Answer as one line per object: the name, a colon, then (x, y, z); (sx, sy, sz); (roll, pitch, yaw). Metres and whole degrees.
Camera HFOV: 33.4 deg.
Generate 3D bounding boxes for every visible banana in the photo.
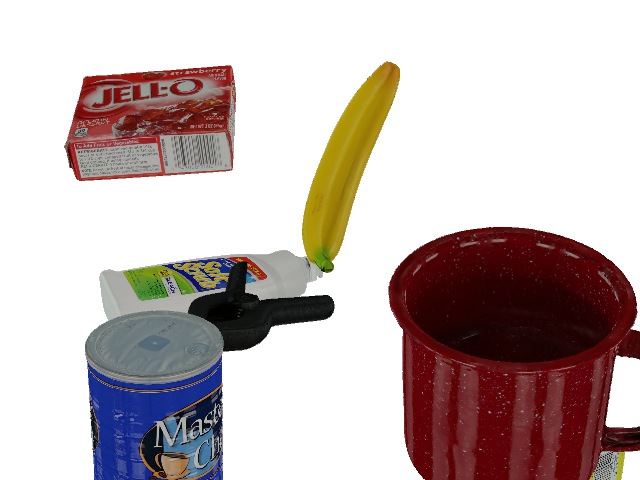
banana: (0.023, -0.056, 0.894); (0.037, 0.197, 0.070); (28, -22, -28)

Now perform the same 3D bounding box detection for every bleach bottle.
bleach bottle: (-0.121, 0.054, 1.238); (0.250, 0.068, 0.103); (-13, 35, -20)

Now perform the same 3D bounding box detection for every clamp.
clamp: (-0.080, 0.064, 1.037); (0.120, 0.039, 0.171); (19, 22, 35)

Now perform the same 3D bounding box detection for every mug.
mug: (0.086, 0.054, 0.424); (0.117, 0.081, 0.093); (7, 34, 15)

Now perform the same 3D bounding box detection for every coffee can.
coffee can: (-0.126, 0.139, 0.823); (0.103, 0.140, 0.103); (2, 23, -1)

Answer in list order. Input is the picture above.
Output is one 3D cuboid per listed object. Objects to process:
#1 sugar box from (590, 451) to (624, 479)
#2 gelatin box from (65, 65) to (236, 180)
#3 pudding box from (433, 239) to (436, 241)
sugar box: (0.162, 0.164, 0.863); (0.048, 0.093, 0.176); (-11, 23, -34)
gelatin box: (-0.093, -0.067, 0.600); (0.089, 0.030, 0.073); (-4, 37, 0)
pudding box: (0.078, 0.059, 0.631); (0.039, 0.090, 0.113); (0, 21, 13)
